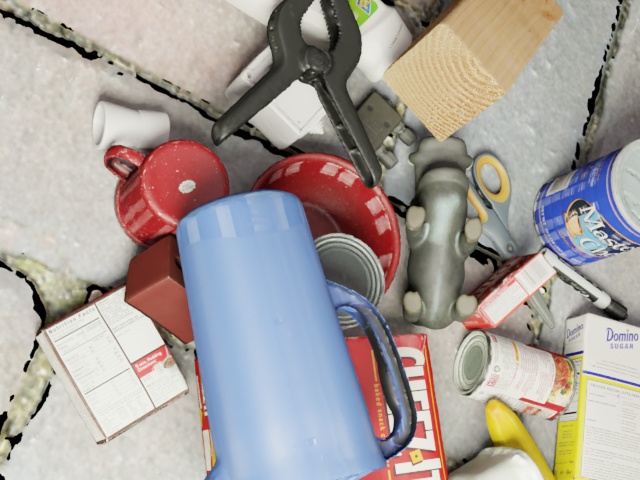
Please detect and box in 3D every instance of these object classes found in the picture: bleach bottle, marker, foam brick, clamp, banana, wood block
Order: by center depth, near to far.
[{"bbox_3d":[-0.124,0.043,0.930,0.078,0.051,0.053,40,31,-35],"label":"foam brick"},{"bbox_3d":[0.000,-0.153,0.990,0.164,0.036,0.210,21,69,-19],"label":"clamp"},{"bbox_3d":[0.214,0.237,1.041,0.037,0.070,0.198,-30,89,-6],"label":"banana"},{"bbox_3d":[-0.003,-0.230,1.064,0.250,0.068,0.102,34,67,-15],"label":"bleach bottle"},{"bbox_3d":[0.157,-0.197,1.066,0.090,0.091,0.205,47,42,-7],"label":"wood block"},{"bbox_3d":[0.282,0.050,1.140,0.121,0.020,0.020,36,67,-12],"label":"marker"}]

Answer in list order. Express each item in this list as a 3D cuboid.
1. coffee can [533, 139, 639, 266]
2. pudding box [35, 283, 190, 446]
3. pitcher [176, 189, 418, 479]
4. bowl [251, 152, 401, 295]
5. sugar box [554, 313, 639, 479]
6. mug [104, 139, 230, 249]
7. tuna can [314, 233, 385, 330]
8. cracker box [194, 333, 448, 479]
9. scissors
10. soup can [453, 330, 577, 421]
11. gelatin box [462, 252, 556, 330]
[{"bbox_3d":[0.302,-0.036,1.102,0.102,0.140,0.103,6,75,-22],"label":"coffee can"},{"bbox_3d":[-0.178,0.106,0.922,0.089,0.039,0.113,-30,88,-26],"label":"pudding box"},{"bbox_3d":[-0.029,0.086,0.864,0.149,0.145,0.243,11,62,-61],"label":"pitcher"},{"bbox_3d":[-0.007,0.001,1.009,0.161,0.055,0.162,5,75,-22],"label":"bowl"},{"bbox_3d":[0.296,0.172,1.103,0.093,0.048,0.176,17,68,-19],"label":"sugar box"},{"bbox_3d":[-0.139,-0.048,0.950,0.117,0.082,0.093,36,66,-12],"label":"mug"},{"bbox_3d":[0.013,0.039,0.957,0.086,0.034,0.086,6,75,-22],"label":"tuna can"},{"bbox_3d":[0.004,0.174,0.963,0.213,0.072,0.164,-2,78,-24],"label":"cracker box"},{"bbox_3d":[0.202,-0.008,1.123,0.201,0.016,0.096,46,62,-11],"label":"scissors"},{"bbox_3d":[0.192,0.134,1.055,0.102,0.069,0.068,18,71,-18],"label":"soup can"},{"bbox_3d":[0.181,0.051,1.059,0.089,0.073,0.030,-39,94,-13],"label":"gelatin box"}]
